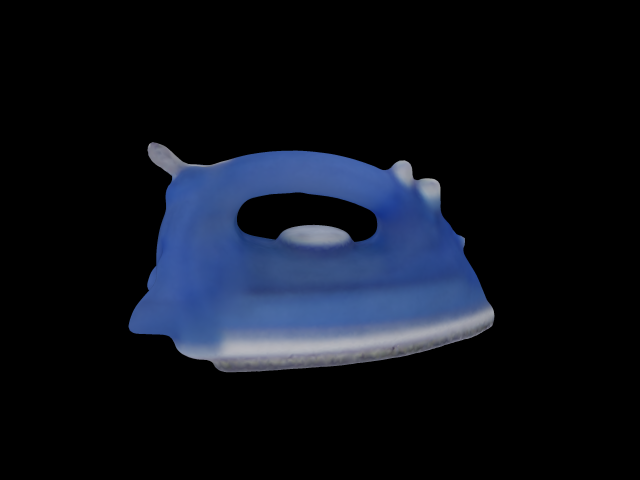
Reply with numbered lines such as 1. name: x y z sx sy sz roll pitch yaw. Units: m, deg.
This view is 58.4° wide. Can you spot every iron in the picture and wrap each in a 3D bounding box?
1. iron: 0.004 0.001 0.400 0.258 0.141 0.118 -3 15 -9
